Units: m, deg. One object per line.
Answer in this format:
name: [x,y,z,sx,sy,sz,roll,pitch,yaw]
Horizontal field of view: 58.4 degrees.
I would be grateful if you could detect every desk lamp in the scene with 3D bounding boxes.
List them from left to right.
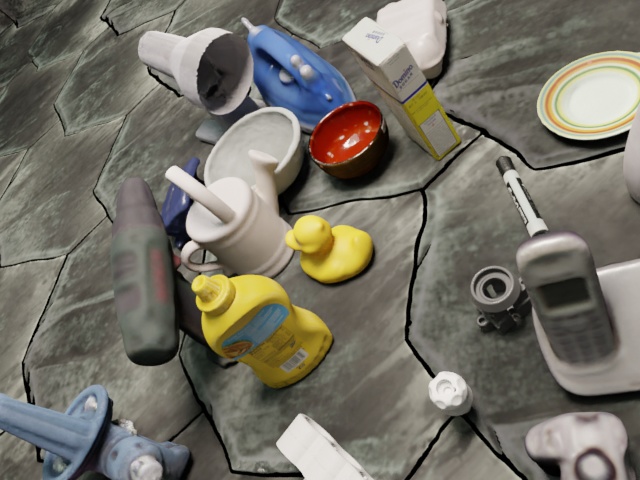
desk lamp: [-0.177,-0.242,0.911,0.202,0.214,0.118,19,71,41]

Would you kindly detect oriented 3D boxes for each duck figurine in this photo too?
duck figurine: [0.006,0.003,0.701,0.104,0.086,0.077,-6,56,31]

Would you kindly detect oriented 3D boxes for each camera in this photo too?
camera: [0.169,0.208,0.433,0.136,0.101,0.143,-13,53,27]

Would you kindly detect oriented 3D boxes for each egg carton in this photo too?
egg carton: [0.134,-0.295,0.838,0.107,0.070,0.150,-12,53,27]

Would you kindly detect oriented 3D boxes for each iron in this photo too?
iron: [-0.035,-0.256,0.875,0.118,0.142,0.257,-44,45,0]

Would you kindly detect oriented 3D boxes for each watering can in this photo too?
watering can: [-0.119,-0.039,0.739,0.100,0.195,0.173,8,64,38]

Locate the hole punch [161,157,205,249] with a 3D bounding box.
hole punch: [-0.209,-0.058,0.888,0.101,0.091,0.108,-15,52,25]

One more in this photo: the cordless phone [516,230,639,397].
cordless phone: [0.235,0.046,0.444,0.147,0.186,0.094,-20,50,22]

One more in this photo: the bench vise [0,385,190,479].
bench vise: [-0.263,0.212,0.640,0.206,0.220,0.121,-12,53,27]

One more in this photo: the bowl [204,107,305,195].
bowl: [-0.085,-0.113,0.853,0.167,0.075,0.167,-18,51,23]

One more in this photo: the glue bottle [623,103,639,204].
glue bottle: [0.305,-0.101,0.510,0.078,0.174,0.037,-38,46,6]

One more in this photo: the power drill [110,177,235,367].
power drill: [-0.171,0.058,0.695,0.075,0.209,0.229,-26,48,17]
